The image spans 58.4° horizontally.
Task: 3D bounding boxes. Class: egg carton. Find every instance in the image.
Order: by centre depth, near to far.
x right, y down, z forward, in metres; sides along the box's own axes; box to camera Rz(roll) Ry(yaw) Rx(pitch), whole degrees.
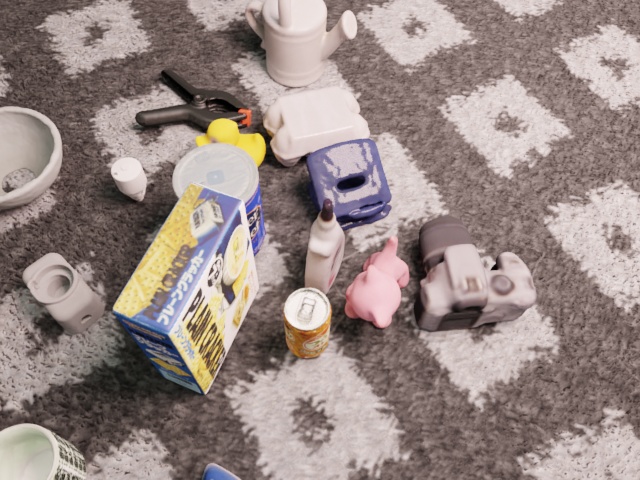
[{"bbox_3d":[-0.007,-0.171,0.859,0.150,0.069,0.107,-15,62,-10],"label":"egg carton"}]

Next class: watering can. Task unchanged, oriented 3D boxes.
[{"bbox_3d":[-0.031,-0.341,0.883,0.173,0.194,0.101,-1,60,-2],"label":"watering can"}]

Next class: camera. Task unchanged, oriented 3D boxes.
[{"bbox_3d":[0.187,0.034,0.731,0.143,0.101,0.136,-6,61,-5],"label":"camera"}]

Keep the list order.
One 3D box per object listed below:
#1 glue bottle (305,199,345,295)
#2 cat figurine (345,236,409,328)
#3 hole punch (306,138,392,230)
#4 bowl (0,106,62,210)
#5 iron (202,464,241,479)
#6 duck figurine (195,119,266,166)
[{"bbox_3d":[0.006,0.003,0.702,0.037,0.173,0.078,17,61,8],"label":"glue bottle"},{"bbox_3d":[0.072,0.054,0.707,0.067,0.118,0.128,19,62,10],"label":"cat figurine"},{"bbox_3d":[0.042,-0.076,0.794,0.109,0.091,0.101,-17,62,-11],"label":"hole punch"},{"bbox_3d":[-0.438,-0.103,0.806,0.167,0.075,0.167,1,61,-1],"label":"bowl"},{"bbox_3d":[-0.067,0.324,0.537,0.119,0.141,0.258,-24,64,-14],"label":"iron"},{"bbox_3d":[-0.132,-0.140,0.829,0.104,0.086,0.077,-16,62,-10],"label":"duck figurine"}]
